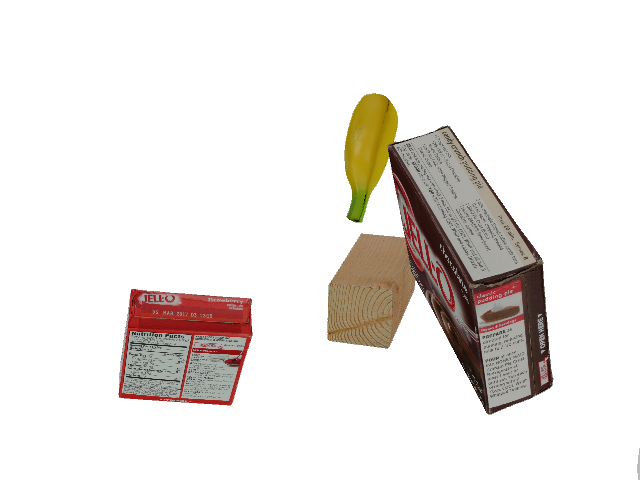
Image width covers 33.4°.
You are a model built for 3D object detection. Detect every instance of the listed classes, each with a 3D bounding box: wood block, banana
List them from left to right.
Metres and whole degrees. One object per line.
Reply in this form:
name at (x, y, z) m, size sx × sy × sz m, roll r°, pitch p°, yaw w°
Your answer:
banana at (0.038, -0.085, 0.868) m, size 0.037 × 0.070 × 0.197 m, roll 24°, pitch 26°, yaw -4°
wood block at (0.078, 0.068, 1.544) m, size 0.091 × 0.090 × 0.206 m, roll 6°, pitch 21°, yaw 13°

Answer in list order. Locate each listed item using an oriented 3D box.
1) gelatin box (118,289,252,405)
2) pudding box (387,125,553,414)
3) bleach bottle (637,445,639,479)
gelatin box at (-0.084, 0.066, 0.653) m, size 0.073 × 0.030 × 0.089 m, roll 5°, pitch -38°, yaw -11°
pudding box at (0.071, 0.012, 0.517) m, size 0.039 × 0.090 × 0.113 m, roll -21°, pitch 42°, yaw -5°
bleach bottle at (0.281, 0.094, 0.693) m, size 0.103 × 0.068 × 0.250 m, roll 12°, pitch 24°, yaw 25°
